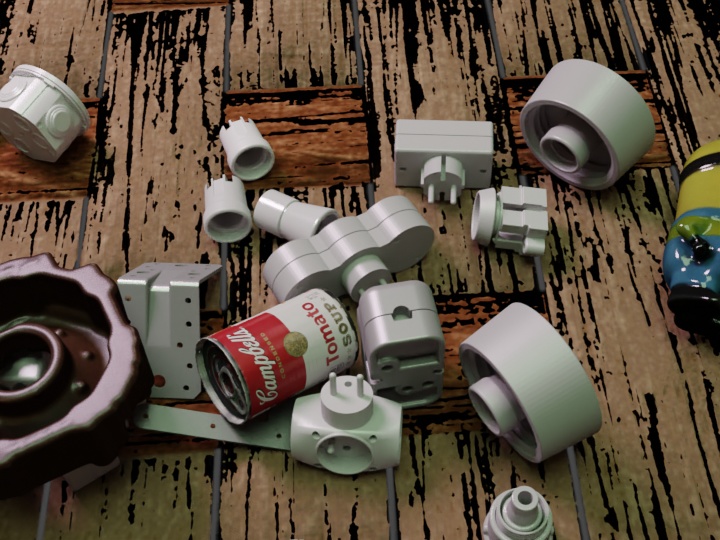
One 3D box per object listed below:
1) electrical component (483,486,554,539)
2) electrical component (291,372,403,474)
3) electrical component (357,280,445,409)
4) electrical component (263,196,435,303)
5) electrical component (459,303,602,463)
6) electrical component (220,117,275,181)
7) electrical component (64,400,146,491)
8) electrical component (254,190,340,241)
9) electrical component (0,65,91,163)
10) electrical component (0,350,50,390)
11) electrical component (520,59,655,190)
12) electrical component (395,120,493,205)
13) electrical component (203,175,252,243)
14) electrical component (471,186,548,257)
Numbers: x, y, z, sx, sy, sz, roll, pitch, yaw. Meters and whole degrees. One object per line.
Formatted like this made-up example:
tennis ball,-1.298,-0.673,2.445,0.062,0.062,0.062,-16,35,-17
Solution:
electrical component,0.108,0.166,0.719,0.048,0.062,0.048,-1,53,1
electrical component,-0.009,0.102,0.761,0.077,0.079,0.044,3,39,4
electrical component,0.029,0.053,0.786,0.054,0.095,0.059,-9,53,-4
electrical component,0.000,0.000,0.854,0.138,0.052,0.073,-25,56,-16
electrical component,0.112,0.084,0.756,0.060,0.108,0.108,-31,58,-12
electrical component,-0.101,-0.108,0.948,0.040,0.040,0.046,-19,48,-12
electrical component,-0.194,0.108,0.784,0.077,0.047,0.065,-31,58,-19
electrical component,-0.055,-0.041,0.895,0.065,0.044,0.044,24,58,24
electrical component,-0.284,-0.137,0.952,0.080,0.080,0.051,23,63,18
electrical component,-0.263,0.062,0.820,0.066,0.047,0.076,1,53,3
electrical component,0.185,-0.115,0.903,0.108,0.108,0.060,33,67,24
electrical component,0.071,-0.085,0.919,0.083,0.047,0.075,2,53,4
electrical component,-0.113,-0.052,0.907,0.040,0.040,0.046,-8,48,-4
electrical component,0.123,-0.042,0.886,0.055,0.048,0.066,7,53,-2
